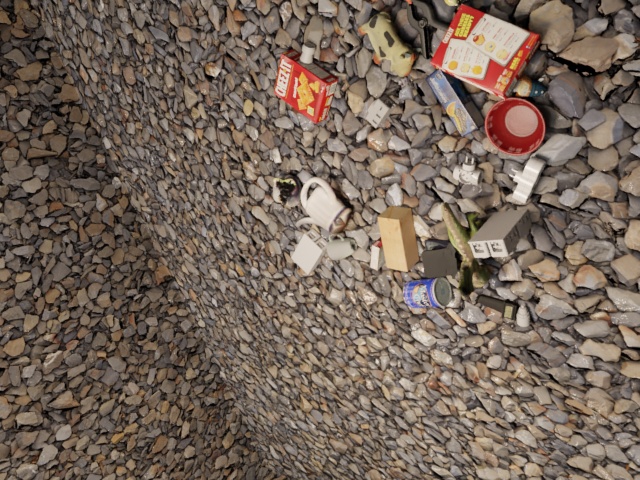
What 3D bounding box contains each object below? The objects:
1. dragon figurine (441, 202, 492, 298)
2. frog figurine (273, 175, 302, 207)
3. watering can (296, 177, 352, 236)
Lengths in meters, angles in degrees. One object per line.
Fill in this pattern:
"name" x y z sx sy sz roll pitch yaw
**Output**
"dragon figurine" 0.434 0.050 1.533 0.121 0.407 0.246 -11 71 32
"frog figurine" -0.133 -0.196 2.095 0.138 0.123 0.159 51 177 4
"watering can" 0.006 -0.101 2.006 0.226 0.105 0.340 43 147 16
